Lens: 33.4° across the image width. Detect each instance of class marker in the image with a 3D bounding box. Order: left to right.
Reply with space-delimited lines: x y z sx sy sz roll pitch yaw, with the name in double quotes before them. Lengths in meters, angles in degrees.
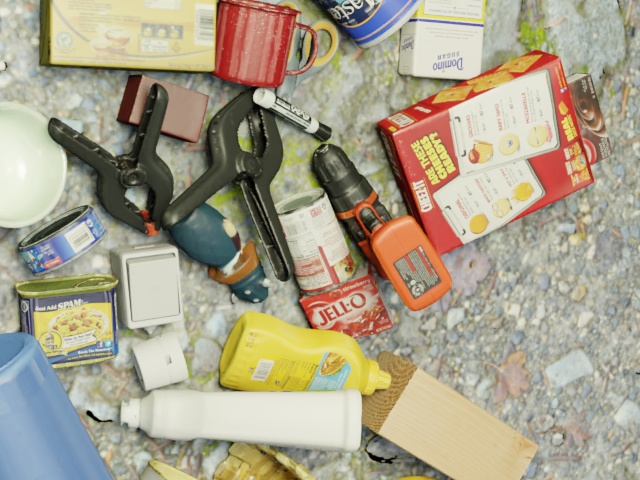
"marker" -0.027 -0.136 1.167 0.120 0.020 0.020 25 87 -47

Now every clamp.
"clamp" -0.204 -0.073 1.081 0.120 0.039 0.171 -9 127 -9
"clamp" -0.076 -0.066 1.124 0.164 0.036 0.210 33 55 -32

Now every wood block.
"wood block" 0.147 0.226 1.278 0.206 0.090 0.091 34 83 -24

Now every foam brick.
"foam brick" -0.163 -0.137 1.113 0.078 0.051 0.053 16 90 -25

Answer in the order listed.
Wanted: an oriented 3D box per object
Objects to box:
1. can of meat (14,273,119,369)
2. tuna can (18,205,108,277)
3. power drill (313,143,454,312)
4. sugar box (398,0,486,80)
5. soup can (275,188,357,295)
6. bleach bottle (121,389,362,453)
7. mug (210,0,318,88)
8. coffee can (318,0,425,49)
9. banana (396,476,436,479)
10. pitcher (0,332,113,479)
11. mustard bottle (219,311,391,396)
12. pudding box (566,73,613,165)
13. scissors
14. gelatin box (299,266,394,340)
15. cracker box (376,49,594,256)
"can of meat" -0.259 0.084 1.101 0.102 0.058 0.084 -6 102 -22
"tuna can" -0.259 0.000 1.072 0.086 0.086 0.033 -33 107 -16
"power drill" 0.065 -0.013 1.157 0.057 0.188 0.184 -35 113 -1
"sugar box" 0.143 -0.275 1.230 0.093 0.048 0.176 1 101 -24
"soup can" -0.008 0.001 1.191 0.068 0.069 0.102 -27 107 -18
"bleach bottle" -0.086 0.189 1.138 0.250 0.102 0.068 3 78 -4
"mug" -0.060 -0.206 1.122 0.117 0.093 0.081 8 106 -13
"coffee can" 0.035 -0.292 1.148 0.140 0.103 0.102 44 79 -22
"banana" 0.058 0.341 1.288 0.197 0.037 0.069 -41 128 -12
"pitcher" -0.291 0.222 1.045 0.145 0.149 0.243 -13 114 14
"mustard bottle" -0.010 0.140 1.194 0.191 0.058 0.096 15 124 -18
"pudding box" 0.304 -0.139 1.321 0.090 0.039 0.113 -26 106 -17
"scissors" -0.023 -0.164 1.189 0.096 0.016 0.202 -4 99 -23
"gelatin box" 0.031 0.079 1.218 0.089 0.030 0.073 -21 110 12
"cracker box" 0.193 -0.102 1.236 0.213 0.072 0.164 -25 113 -6
